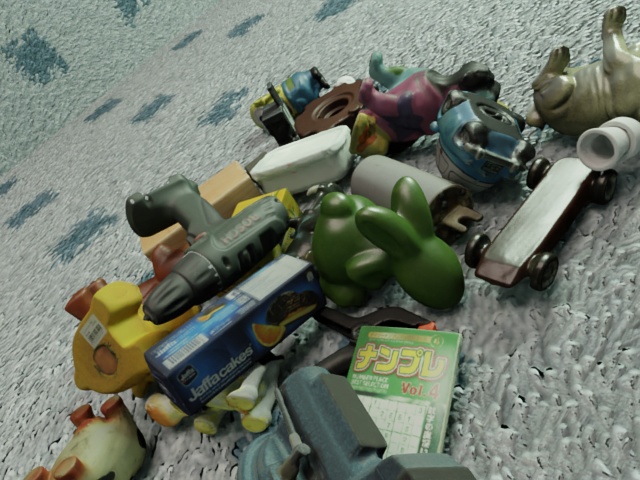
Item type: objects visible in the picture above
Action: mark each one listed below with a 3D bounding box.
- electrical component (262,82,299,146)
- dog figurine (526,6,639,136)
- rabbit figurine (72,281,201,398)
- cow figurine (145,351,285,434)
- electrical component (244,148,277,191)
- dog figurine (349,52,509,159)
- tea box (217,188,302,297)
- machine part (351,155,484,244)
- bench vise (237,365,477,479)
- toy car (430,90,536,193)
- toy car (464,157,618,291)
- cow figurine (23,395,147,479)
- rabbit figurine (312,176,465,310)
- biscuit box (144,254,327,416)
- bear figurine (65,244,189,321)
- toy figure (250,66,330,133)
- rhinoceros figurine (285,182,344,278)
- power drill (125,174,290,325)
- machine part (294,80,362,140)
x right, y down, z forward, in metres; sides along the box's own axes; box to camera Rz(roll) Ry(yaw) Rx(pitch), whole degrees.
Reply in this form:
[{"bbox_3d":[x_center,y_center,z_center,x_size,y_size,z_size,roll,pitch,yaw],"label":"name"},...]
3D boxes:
[{"bbox_3d":[-0.087,-0.247,1.064,0.048,0.119,0.075,-25,37,14],"label":"electrical component"},{"bbox_3d":[0.339,-0.139,0.603,0.172,0.121,0.191,-50,39,40],"label":"dog figurine"},{"bbox_3d":[-0.221,0.133,0.697,0.162,0.122,0.173,-58,-12,24],"label":"rabbit figurine"},{"bbox_3d":[-0.124,0.168,0.624,0.167,0.068,0.098,-11,34,26],"label":"cow figurine"},{"bbox_3d":[-0.100,-0.127,0.996,0.102,0.045,0.078,-44,63,-9],"label":"electrical component"},{"bbox_3d":[0.163,-0.183,0.798,0.219,0.191,0.108,17,47,9],"label":"dog figurine"},{"bbox_3d":[-0.092,0.009,0.795,0.098,0.068,0.170,-15,39,25],"label":"tea box"},{"bbox_3d":[0.112,-0.056,0.695,0.079,0.079,0.243,-41,35,-10],"label":"machine part"},{"bbox_3d":[0.006,0.225,0.395,0.224,0.128,0.240,46,112,35],"label":"bench vise"},{"bbox_3d":[0.196,-0.113,0.673,0.162,0.109,0.102,-86,16,-51],"label":"toy car"},{"bbox_3d":[0.233,-0.018,0.567,0.089,0.053,0.202,21,58,39],"label":"toy car"},{"bbox_3d":[-0.243,0.275,0.566,0.085,0.127,0.195,-24,21,14],"label":"cow figurine"},{"bbox_3d":[0.086,0.007,0.598,0.170,0.158,0.121,23,50,34],"label":"rabbit figurine"},{"bbox_3d":[-0.087,0.096,0.588,0.203,0.062,0.059,-37,31,-29],"label":"biscuit box"},{"bbox_3d":[-0.256,0.062,0.805,0.196,0.132,0.120,-48,9,2],"label":"bear figurine"},{"bbox_3d":[-0.067,-0.298,1.146,0.180,0.082,0.089,-33,14,15],"label":"toy figure"},{"bbox_3d":[-0.002,-0.002,0.738,0.112,0.073,0.190,-15,39,44],"label":"rhinoceros figurine"},{"bbox_3d":[-0.170,-0.005,0.697,0.232,0.085,0.208,-35,40,-30],"label":"power drill"},{"bbox_3d":[0.033,-0.228,0.996,0.179,0.056,0.179,-24,34,17],"label":"machine part"}]
